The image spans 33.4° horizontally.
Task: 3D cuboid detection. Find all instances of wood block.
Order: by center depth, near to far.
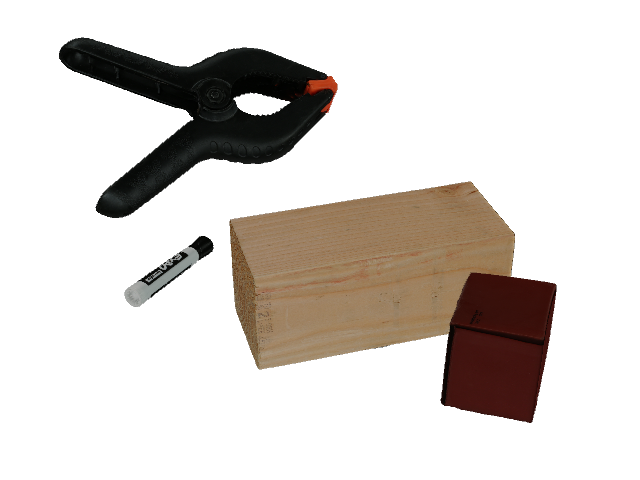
[{"bbox_3d":[0.038,0.026,0.852,0.206,0.090,0.091,-9,33,-13],"label":"wood block"}]

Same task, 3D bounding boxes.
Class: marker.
[{"bbox_3d":[-0.136,0.026,0.982,0.020,0.020,0.120,0,24,31],"label":"marker"}]

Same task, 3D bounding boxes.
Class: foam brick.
[{"bbox_3d":[0.102,0.058,0.606,0.053,0.051,0.078,9,23,15],"label":"foam brick"}]

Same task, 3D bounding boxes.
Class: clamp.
[{"bbox_3d":[-0.077,-0.088,0.665,0.171,0.120,0.039,-18,-13,-24],"label":"clamp"}]
